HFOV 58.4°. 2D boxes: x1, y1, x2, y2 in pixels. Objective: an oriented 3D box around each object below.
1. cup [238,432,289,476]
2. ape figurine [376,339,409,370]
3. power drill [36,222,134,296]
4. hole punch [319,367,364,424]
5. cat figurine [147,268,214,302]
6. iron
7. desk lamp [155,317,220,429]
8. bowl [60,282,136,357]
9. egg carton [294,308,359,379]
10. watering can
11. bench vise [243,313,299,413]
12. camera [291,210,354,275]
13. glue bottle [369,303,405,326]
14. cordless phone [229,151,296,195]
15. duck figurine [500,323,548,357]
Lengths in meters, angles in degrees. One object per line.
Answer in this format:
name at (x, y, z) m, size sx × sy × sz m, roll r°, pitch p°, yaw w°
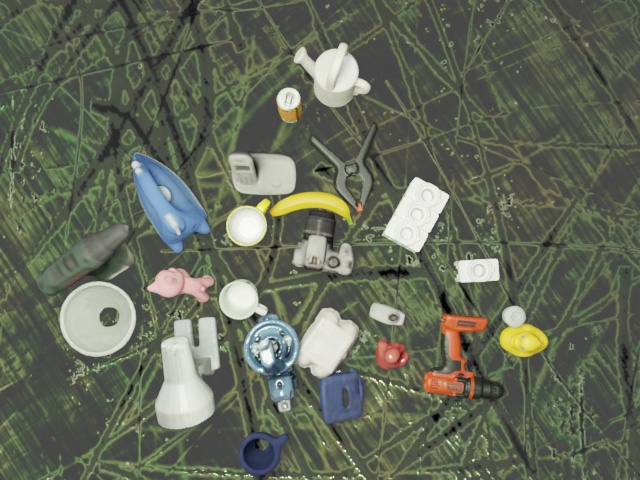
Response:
cup at (-0.120, 0.457, 1.276) m, size 0.118 × 0.095 × 0.092 m, roll -32°, pitch 87°, yaw -2°
ape figurine at (0.160, 0.260, 1.291) m, size 0.076 × 0.092 × 0.078 m, roll -41°, pitch 88°, yaw -2°
power drill at (-0.483, 0.039, 1.238) m, size 0.229 × 0.208 × 0.075 m, roll -34°, pitch 87°, yaw -2°
hole punch at (0.048, 0.349, 1.285) m, size 0.101 × 0.091 × 0.109 m, roll -5°, pitch 87°, yaw -1°
cat figurine at (-0.312, 0.100, 1.281) m, size 0.128 × 0.117 × 0.067 m, roll 12°, pitch 87°, yaw 0°
iron at (-0.361, -0.102, 1.280) m, size 0.118 × 0.141 × 0.258 m, roll -36°, pitch 88°, yaw -2°
desk lamp at (-0.285, 0.277, 1.224) m, size 0.118 × 0.213 × 0.203 m, roll -6°, pitch 87°, yaw -1°
bowl at (-0.491, 0.176, 1.297) m, size 0.167 × 0.074 × 0.167 m, roll 0°, pitch 87°, yaw -1°
egg carton at (0.014, 0.236, 1.302) m, size 0.107 × 0.069 × 0.150 m, roll 33°, pitch 87°, yaw 1°
watering can at (0.028, -0.372, 1.273) m, size 0.173 × 0.194 × 0.101 m, roll 2°, pitch 87°, yaw 0°
bench vise at (-0.086, 0.263, 1.224) m, size 0.121 × 0.219 × 0.207 m, roll -30°, pitch 87°, yaw -2°
camera at (0.012, 0.005, 1.299) m, size 0.143 × 0.101 × 0.137 m, roll 8°, pitch 87°, yaw 0°
glue bottle at (0.153, 0.166, 1.255) m, size 0.078 × 0.173 × 0.037 m, roll 14°, pitch 87°, yaw 1°
cordless phone at (-0.128, -0.157, 1.264) m, size 0.147 × 0.185 × 0.094 m, roll -1°, pitch 87°, yaw 0°
duck figurine at (0.471, 0.231, 1.299) m, size 0.104 × 0.086 × 0.077 m, roll 3°, pitch 87°, yaw 0°
